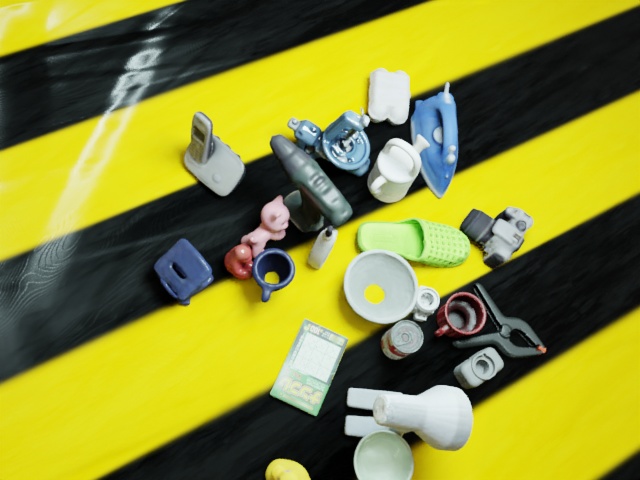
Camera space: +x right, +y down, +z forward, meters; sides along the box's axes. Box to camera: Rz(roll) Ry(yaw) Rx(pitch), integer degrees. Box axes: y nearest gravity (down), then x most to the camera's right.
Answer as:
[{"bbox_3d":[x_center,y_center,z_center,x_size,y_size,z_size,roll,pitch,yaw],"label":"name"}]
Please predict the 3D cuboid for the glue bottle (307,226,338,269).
[{"bbox_3d":[0.011,0.004,1.238,0.037,0.173,0.078,30,69,4],"label":"glue bottle"}]

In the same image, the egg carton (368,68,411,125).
[{"bbox_3d":[0.175,-0.364,1.452,0.107,0.069,0.150,6,69,-6],"label":"egg carton"}]

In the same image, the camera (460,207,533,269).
[{"bbox_3d":[0.412,-0.029,1.349,0.136,0.101,0.143,36,69,5],"label":"camera"}]

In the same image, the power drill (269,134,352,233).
[{"bbox_3d":[-0.032,-0.105,1.252,0.229,0.208,0.076,43,70,8],"label":"power drill"}]

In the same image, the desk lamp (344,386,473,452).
[{"bbox_3d":[0.166,0.343,1.116,0.203,0.213,0.118,7,69,-6],"label":"desk lamp"}]

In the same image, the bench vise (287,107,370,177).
[{"bbox_3d":[0.027,-0.230,1.300,0.207,0.219,0.121,6,69,-6],"label":"bench vise"}]

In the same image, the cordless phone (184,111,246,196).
[{"bbox_3d":[-0.233,-0.193,1.266,0.147,0.185,0.094,39,69,7],"label":"cordless phone"}]

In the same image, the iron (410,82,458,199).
[{"bbox_3d":[0.299,-0.246,1.389,0.119,0.141,0.258,0,70,-8],"label":"iron"}]

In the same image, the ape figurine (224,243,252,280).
[{"bbox_3d":[-0.169,0.040,1.241,0.076,0.092,0.078,18,69,-1],"label":"ape figurine"}]

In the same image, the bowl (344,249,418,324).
[{"bbox_3d":[0.128,0.110,1.270,0.167,0.074,0.167,3,70,-7],"label":"bowl"}]

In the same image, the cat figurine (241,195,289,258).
[{"bbox_3d":[-0.114,-0.033,1.262,0.067,0.117,0.128,41,70,7],"label":"cat figurine"}]

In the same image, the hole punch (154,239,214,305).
[{"bbox_3d":[-0.289,0.069,1.213,0.101,0.091,0.108,-40,80,-19],"label":"hole punch"}]

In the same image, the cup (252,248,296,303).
[{"bbox_3d":[-0.105,0.087,1.232,0.091,0.095,0.118,15,69,-3],"label":"cup"}]

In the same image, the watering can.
[{"bbox_3d":[0.180,-0.175,1.317,0.101,0.194,0.173,24,68,1],"label":"watering can"}]

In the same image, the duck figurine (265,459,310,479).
[{"bbox_3d":[-0.056,0.470,1.105,0.104,0.086,0.078,39,70,7],"label":"duck figurine"}]
